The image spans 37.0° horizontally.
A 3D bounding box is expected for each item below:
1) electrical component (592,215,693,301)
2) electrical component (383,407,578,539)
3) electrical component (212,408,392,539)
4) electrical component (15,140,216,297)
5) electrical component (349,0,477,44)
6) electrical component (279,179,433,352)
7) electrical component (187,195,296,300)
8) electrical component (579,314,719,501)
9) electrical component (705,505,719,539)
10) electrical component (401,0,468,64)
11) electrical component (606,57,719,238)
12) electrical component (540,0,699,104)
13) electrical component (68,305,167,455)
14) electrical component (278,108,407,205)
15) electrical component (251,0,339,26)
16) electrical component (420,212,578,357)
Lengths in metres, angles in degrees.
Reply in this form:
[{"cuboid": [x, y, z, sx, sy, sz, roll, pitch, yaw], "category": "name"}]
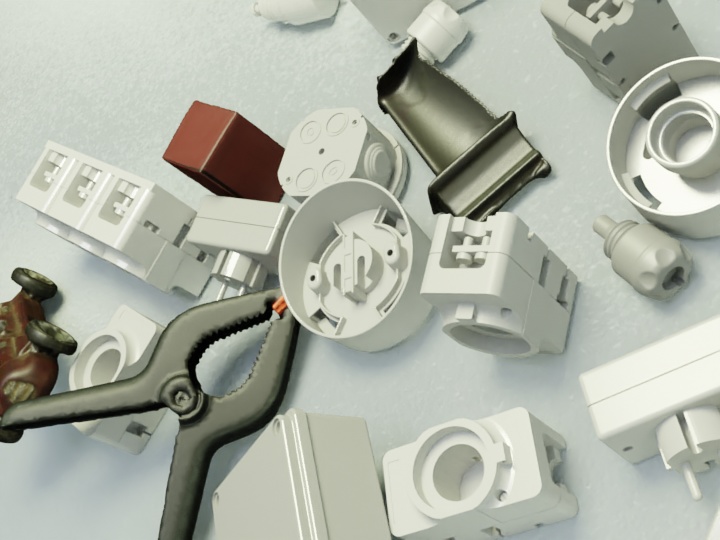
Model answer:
[{"cuboid": [0.153, -0.011, 0.597, 0.035, 0.035, 0.061, -48, 45, 5], "category": "electrical component"}, {"cuboid": [0.062, 0.114, 0.580, 0.089, 0.056, 0.050, -23, 54, 25], "category": "electrical component"}, {"cuboid": [-0.034, 0.151, 0.603, 0.108, 0.056, 0.108, -52, 39, 41], "category": "electrical component"}, {"cuboid": [-0.184, -0.037, 0.822, 0.150, 0.089, 0.061, 22, 80, 42], "category": "electrical component"}, {"cuboid": [0.035, -0.229, 0.754, 0.109, 0.109, 0.056, -24, 51, 24], "category": "electrical component"}, {"cuboid": [0.000, 0.000, 0.683, 0.099, 0.064, 0.099, -17, 57, 28], "category": "electrical component"}, {"cuboid": [-0.081, -0.007, 0.758, 0.083, 0.047, 0.075, 9, 72, 39], "category": "electrical component"}, {"cuboid": [0.164, 0.076, 0.532, 0.083, 0.047, 0.075, -27, 52, 22], "category": "electrical component"}, {"cuboid": [0.195, 0.113, 0.468, 0.057, 0.078, 0.113, 20, 78, 38], "category": "electrical component"}, {"cuboid": [0.046, -0.158, 0.758, 0.061, 0.035, 0.035, -48, 47, 8], "category": "electrical component"}, {"cuboid": [0.189, -0.067, 0.594, 0.099, 0.064, 0.099, -11, 70, 34], "category": "electrical component"}, {"cuboid": [0.151, -0.138, 0.631, 0.050, 0.089, 0.055, -46, 48, 6], "category": "electrical component"}, {"cuboid": [-0.168, 0.077, 0.770, 0.050, 0.056, 0.089, 25, 82, 42], "category": "electrical component"}, {"cuboid": [-0.012, -0.070, 0.740, 0.080, 0.051, 0.080, -17, 57, 28], "category": "electrical component"}, {"cuboid": [-0.054, -0.215, 0.858, 0.078, 0.040, 0.040, -5, 63, 35], "category": "electrical component"}, {"cuboid": [0.078, 0.013, 0.601, 0.050, 0.089, 0.055, 0, 66, 36], "category": "electrical component"}]
